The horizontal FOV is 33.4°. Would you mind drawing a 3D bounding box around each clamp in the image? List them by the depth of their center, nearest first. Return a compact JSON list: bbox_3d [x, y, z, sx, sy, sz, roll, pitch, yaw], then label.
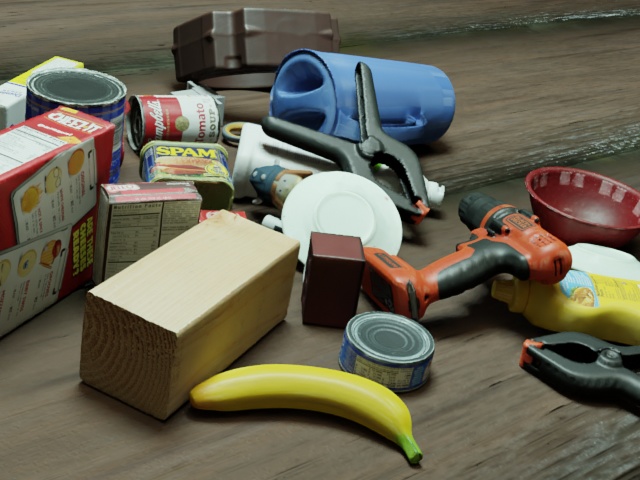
[{"bbox_3d":[0.281,0.119,1.020,0.171,0.039,0.120,18,27,13],"label":"clamp"},{"bbox_3d":[0.042,-0.098,1.224,0.164,0.036,0.210,-27,73,-25],"label":"clamp"}]

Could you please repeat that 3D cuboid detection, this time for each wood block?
[{"bbox_3d":[-0.110,0.059,0.941,0.091,0.090,0.205,21,29,19],"label":"wood block"}]

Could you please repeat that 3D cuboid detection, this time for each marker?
[{"bbox_3d":[-0.008,0.001,1.161,0.121,0.020,0.020,22,30,20],"label":"marker"}]

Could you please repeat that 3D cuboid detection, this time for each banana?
[{"bbox_3d":[-0.007,0.133,0.893,0.198,0.037,0.069,12,26,3],"label":"banana"}]

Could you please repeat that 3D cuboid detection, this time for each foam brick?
[{"bbox_3d":[0.012,0.038,1.036,0.051,0.078,0.053,5,27,-7],"label":"foam brick"}]

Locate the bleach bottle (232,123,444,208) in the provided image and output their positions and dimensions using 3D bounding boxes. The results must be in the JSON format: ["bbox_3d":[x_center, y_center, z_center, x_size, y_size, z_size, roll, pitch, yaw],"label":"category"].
[{"bbox_3d":[0.024,-0.072,1.267,0.250,0.068,0.102,12,34,-5],"label":"bleach bottle"}]

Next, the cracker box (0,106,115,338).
[{"bbox_3d":[-0.273,-0.009,0.930,0.072,0.164,0.213,22,30,16],"label":"cracker box"}]

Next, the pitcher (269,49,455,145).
[{"bbox_3d":[0.069,-0.174,1.397,0.242,0.145,0.149,-6,74,-40],"label":"pitcher"}]

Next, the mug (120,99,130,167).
[{"bbox_3d":[-0.261,-0.116,1.224,0.093,0.081,0.117,-18,39,-43],"label":"mug"}]

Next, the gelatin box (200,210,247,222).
[{"bbox_3d":[-0.108,-0.001,1.117,0.073,0.030,0.089,2,29,-16],"label":"gelatin box"}]

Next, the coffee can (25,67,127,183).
[{"bbox_3d":[-0.261,-0.098,1.127,0.102,0.140,0.103,8,28,-5],"label":"coffee can"}]

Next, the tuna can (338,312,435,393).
[{"bbox_3d":[0.062,0.102,0.981,0.086,0.034,0.086,8,28,-5],"label":"tuna can"}]

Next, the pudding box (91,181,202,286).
[{"bbox_3d":[-0.164,0.000,1.006,0.089,0.114,0.039,-3,33,-24],"label":"pudding box"}]

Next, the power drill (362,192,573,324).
[{"bbox_3d":[0.136,0.013,1.092,0.187,0.057,0.185,-20,26,-15],"label":"power drill"}]

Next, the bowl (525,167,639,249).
[{"bbox_3d":[0.322,-0.030,1.298,0.162,0.055,0.162,8,28,-5],"label":"bowl"}]

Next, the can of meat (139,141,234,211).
[{"bbox_3d":[-0.150,-0.066,1.199,0.102,0.057,0.084,2,32,-15],"label":"can of meat"}]

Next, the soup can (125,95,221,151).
[{"bbox_3d":[-0.182,-0.146,1.324,0.102,0.068,0.069,-4,31,-27],"label":"soup can"}]

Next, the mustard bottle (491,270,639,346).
[{"bbox_3d":[0.272,0.066,1.097,0.191,0.058,0.096,10,26,-2],"label":"mustard bottle"}]

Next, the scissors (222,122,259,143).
[{"bbox_3d":[-0.055,-0.148,1.424,0.096,0.016,0.201,26,31,17],"label":"scissors"}]

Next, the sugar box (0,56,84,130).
[{"bbox_3d":[-0.336,-0.144,1.238,0.048,0.093,0.176,17,28,13],"label":"sugar box"}]
